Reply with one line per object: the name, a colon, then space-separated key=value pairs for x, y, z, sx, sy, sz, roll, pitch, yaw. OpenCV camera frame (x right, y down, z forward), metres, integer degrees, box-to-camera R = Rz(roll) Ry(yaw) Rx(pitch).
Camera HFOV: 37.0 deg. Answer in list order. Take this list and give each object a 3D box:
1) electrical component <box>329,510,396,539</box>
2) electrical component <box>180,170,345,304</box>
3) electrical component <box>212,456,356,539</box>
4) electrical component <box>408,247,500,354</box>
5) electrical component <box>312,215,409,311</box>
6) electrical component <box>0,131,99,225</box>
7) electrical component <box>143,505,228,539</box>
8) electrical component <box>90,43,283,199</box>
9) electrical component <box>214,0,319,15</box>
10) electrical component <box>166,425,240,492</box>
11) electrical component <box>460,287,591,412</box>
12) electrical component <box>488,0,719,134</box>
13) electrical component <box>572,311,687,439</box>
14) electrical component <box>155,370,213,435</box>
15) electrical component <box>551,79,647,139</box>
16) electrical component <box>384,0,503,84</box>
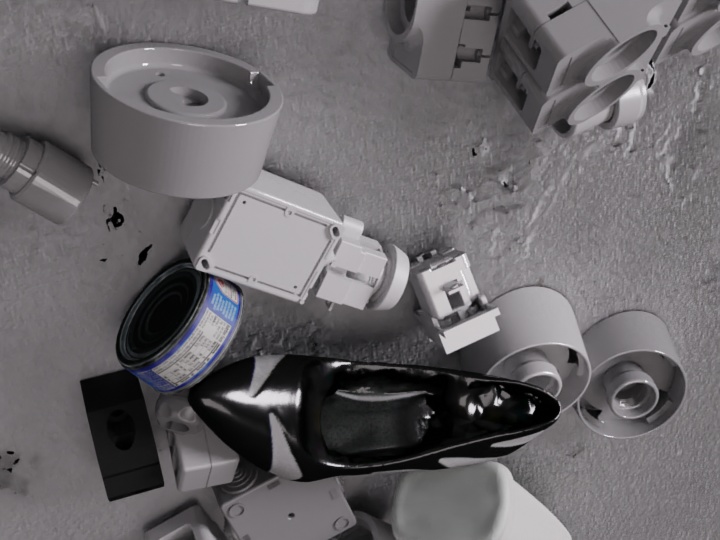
electrical component: x=-0.009 y=0.239 z=0.836 sx=0.060 sy=0.108 sz=0.108 roll=38 pitch=100 yaw=-28
electrical component: x=-0.059 y=-0.026 z=0.690 sx=0.096 sy=0.061 sz=0.061 roll=20 pitch=109 yaw=-30
electrical component: x=-0.059 y=0.171 z=0.811 sx=0.100 sy=0.048 sz=0.099 roll=-27 pitch=125 yaw=-6
electrical component: x=0.063 y=0.019 z=0.761 sx=0.042 sy=0.081 sz=0.063 roll=-23 pitch=101 yaw=-9
electrical component: x=0.000 y=0.000 z=0.739 sx=0.055 sy=0.048 sz=0.066 roll=19 pitch=110 yaw=-21
electrical component: x=-0.194 y=-0.059 z=0.631 sx=0.078 sy=0.040 sz=0.040 roll=33 pitch=102 yaw=-32
electrical component: x=-0.120 y=0.228 z=0.813 sx=0.050 sy=0.055 sz=0.089 roll=-29 pitch=125 yaw=-5
electrical component: x=-0.102 y=-0.081 z=0.617 sx=0.108 sy=0.108 sz=0.060 roll=1 pitch=124 yaw=-22
electrical component: x=-0.066 y=-0.184 z=0.602 sx=0.095 sy=0.053 sz=0.059 roll=4 pitch=116 yaw=-23
electrical component: x=-0.092 y=0.109 z=0.743 sx=0.077 sy=0.065 sz=0.047 roll=-8 pitch=153 yaw=-18
electrical component: x=0.128 y=0.070 z=0.832 sx=0.099 sy=0.064 sz=0.099 roll=-7 pitch=132 yaw=-8
electrical component: x=0.180 y=-0.165 z=0.666 sx=0.186 sy=0.060 sz=0.105 roll=-30 pitch=165 yaw=-9
electrical component: x=0.215 y=0.087 z=0.877 sx=0.099 sy=0.064 sz=0.099 roll=-3 pitch=121 yaw=-5
electrical component: x=-0.112 y=0.075 z=0.707 sx=0.035 sy=0.061 sz=0.035 roll=9 pitch=148 yaw=6
electrical component: x=0.161 y=-0.117 z=0.737 sx=0.055 sy=0.045 sz=0.045 roll=-13 pitch=122 yaw=-15
electrical component: x=0.051 y=-0.165 z=0.661 sx=0.056 sy=0.050 sz=0.089 roll=0 pitch=118 yaw=-22
